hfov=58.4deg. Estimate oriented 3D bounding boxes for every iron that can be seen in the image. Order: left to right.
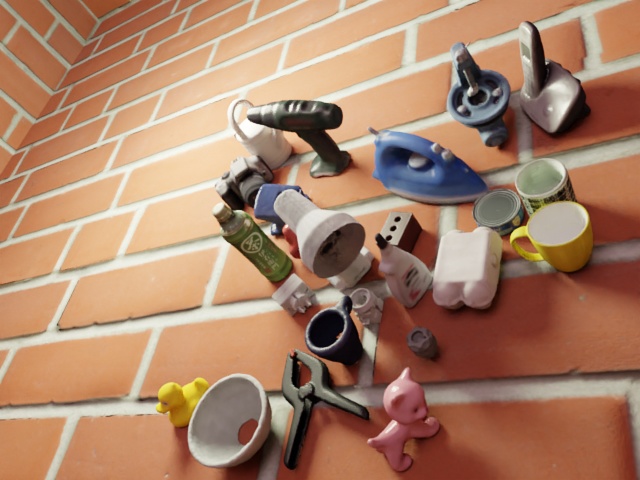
[{"bbox_3d":[0.203,-0.157,1.115,0.257,0.142,0.119,21,70,45],"label":"iron"}]

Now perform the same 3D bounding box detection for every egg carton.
[{"bbox_3d":[0.248,0.047,0.960,0.107,0.070,0.150,-6,52,33],"label":"egg carton"}]

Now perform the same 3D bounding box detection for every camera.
[{"bbox_3d":[-0.185,-0.133,1.416,0.143,0.101,0.136,-36,41,6],"label":"camera"}]

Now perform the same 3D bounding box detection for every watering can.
[{"bbox_3d":[-0.156,-0.277,1.447,0.172,0.195,0.101,-17,47,25],"label":"watering can"}]

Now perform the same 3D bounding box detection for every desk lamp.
[{"bbox_3d":[0.010,0.004,1.066,0.118,0.214,0.202,-45,41,-4],"label":"desk lamp"}]

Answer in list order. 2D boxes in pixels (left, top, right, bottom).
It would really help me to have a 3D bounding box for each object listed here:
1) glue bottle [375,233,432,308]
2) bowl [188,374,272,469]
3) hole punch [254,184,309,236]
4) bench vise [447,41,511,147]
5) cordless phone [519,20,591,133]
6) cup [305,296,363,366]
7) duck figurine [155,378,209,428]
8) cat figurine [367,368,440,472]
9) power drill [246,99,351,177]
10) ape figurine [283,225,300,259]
[{"bbox_3d":[0.132,0.043,0.972,0.037,0.174,0.078,19,68,45],"label":"glue bottle"},{"bbox_3d":[-0.145,0.327,1.010,0.167,0.075,0.167,-20,45,22],"label":"bowl"},{"bbox_3d":[-0.086,-0.079,1.303,0.100,0.091,0.108,-14,48,27],"label":"hole punch"},{"bbox_3d":[0.286,-0.308,1.123,0.121,0.220,0.207,-36,42,6],"label":"bench vise"},{"bbox_3d":[0.412,-0.300,1.048,0.094,0.186,0.147,-34,42,9],"label":"cordless phone"},{"bbox_3d":[0.039,0.165,0.996,0.091,0.095,0.118,7,60,40],"label":"cup"},{"bbox_3d":[-0.272,0.306,1.114,0.104,0.086,0.077,-45,41,-5],"label":"duck figurine"},{"bbox_3d":[0.116,0.259,0.840,0.128,0.118,0.067,-50,42,-10],"label":"cat figurine"},{"bbox_3d":[-0.032,-0.238,1.310,0.228,0.209,0.076,-3,54,35],"label":"power drill"},{"bbox_3d":[-0.045,-0.005,1.208,0.075,0.092,0.078,18,67,44],"label":"ape figurine"}]
